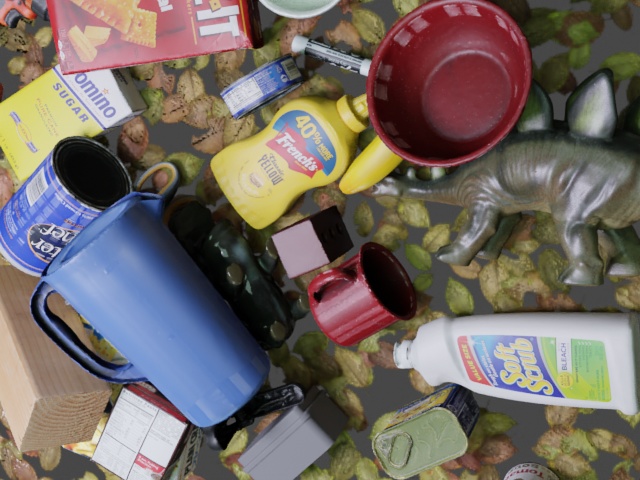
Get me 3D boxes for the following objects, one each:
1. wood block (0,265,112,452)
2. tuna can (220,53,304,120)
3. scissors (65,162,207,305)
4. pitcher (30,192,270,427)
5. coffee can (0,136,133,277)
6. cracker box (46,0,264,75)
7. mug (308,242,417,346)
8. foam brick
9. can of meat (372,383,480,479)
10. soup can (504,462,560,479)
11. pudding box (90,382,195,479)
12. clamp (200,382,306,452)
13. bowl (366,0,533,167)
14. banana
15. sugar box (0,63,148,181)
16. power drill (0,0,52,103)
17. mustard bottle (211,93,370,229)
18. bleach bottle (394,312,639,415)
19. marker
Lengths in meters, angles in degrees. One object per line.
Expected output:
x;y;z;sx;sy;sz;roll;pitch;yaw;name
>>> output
-0.324;0.130;1.225;0.206;0.090;0.091;56;133;36;wood block
-0.060;-0.160;1.115;0.086;0.086;0.034;-28;95;24;tuna can
-0.203;0.008;1.217;0.096;0.016;0.202;29;93;1;scissors
-0.173;0.084;1.119;0.149;0.144;0.242;-22;113;48;pitcher
-0.293;-0.037;1.212;0.141;0.102;0.103;-40;88;34;coffee can
-0.179;-0.267;1.116;0.214;0.072;0.164;-7;101;8;cracker box
0.035;0.058;1.124;0.082;0.117;0.093;-33;56;29;mug
-0.008;0.001;1.141;0.051;0.078;0.053;-22;95;25;foam brick
0.116;0.202;1.143;0.102;0.083;0.057;-29;92;24;can of meat
0.216;0.284;1.116;0.069;0.102;0.068;5;105;19;soup can
-0.201;0.225;1.218;0.090;0.039;0.114;30;109;10;pudding box
-0.082;0.190;1.197;0.120;0.172;0.039;-22;95;-14;clamp
0.126;-0.140;0.987;0.162;0.055;0.162;-6;78;28;bowl
0.085;-0.123;1.070;0.037;0.070;0.198;26;100;-22;banana
-0.293;-0.148;1.227;0.176;0.048;0.093;-28;92;25;sugar box
-0.359;-0.241;1.224;0.184;0.057;0.188;44;112;6;power drill
-0.018;-0.097;1.131;0.192;0.058;0.096;-33;92;24;mustard bottle
0.200;0.126;1.106;0.251;0.068;0.102;-3;103;23;bleach bottle
0.028;-0.187;1.112;0.121;0.020;0.020;21;110;14;marker
